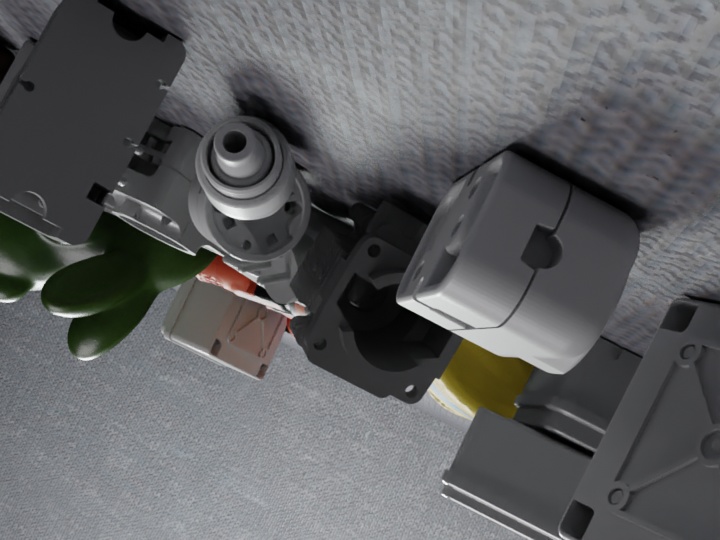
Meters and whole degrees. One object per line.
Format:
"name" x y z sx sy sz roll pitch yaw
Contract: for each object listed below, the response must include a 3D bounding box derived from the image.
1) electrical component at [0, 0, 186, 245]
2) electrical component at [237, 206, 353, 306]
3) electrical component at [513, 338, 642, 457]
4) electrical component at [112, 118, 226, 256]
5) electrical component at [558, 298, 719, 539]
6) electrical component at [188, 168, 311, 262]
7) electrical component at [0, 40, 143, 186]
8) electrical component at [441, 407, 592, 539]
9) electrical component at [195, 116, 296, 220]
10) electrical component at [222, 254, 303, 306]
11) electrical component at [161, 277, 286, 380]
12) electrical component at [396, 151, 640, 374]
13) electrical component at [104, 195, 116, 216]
"electrical component" -0.116 -0.060 0.430 0.050 0.089 0.056 30 172 -22
"electrical component" -0.028 -0.002 0.590 0.079 0.044 0.077 -9 -154 -37
"electrical component" 0.143 0.082 0.637 0.078 0.057 0.113 27 173 -1
"electrical component" -0.108 -0.046 0.629 0.050 0.055 0.089 23 172 25
"electrical component" 0.143 0.074 0.385 0.056 0.108 0.109 34 170 -29
"electrical component" -0.059 -0.034 0.553 0.055 0.055 0.047 30 175 -23
"electrical component" -0.155 -0.072 0.574 0.077 0.065 0.047 27 173 -2
"electrical component" 0.110 0.131 0.637 0.109 0.056 0.108 25 173 14
"electrical component" -0.051 -0.047 0.472 0.043 0.043 0.062 26 171 5
"electrical component" -0.036 -0.004 0.702 0.077 0.047 0.066 23 172 28
"electrical component" -0.106 0.029 0.931 0.056 0.108 0.109 20 170 26
"electrical component" 0.056 0.000 0.384 0.059 0.053 0.095 27 173 -6
"electrical component" -0.160 -0.068 0.677 0.080 0.051 0.080 26 173 4
